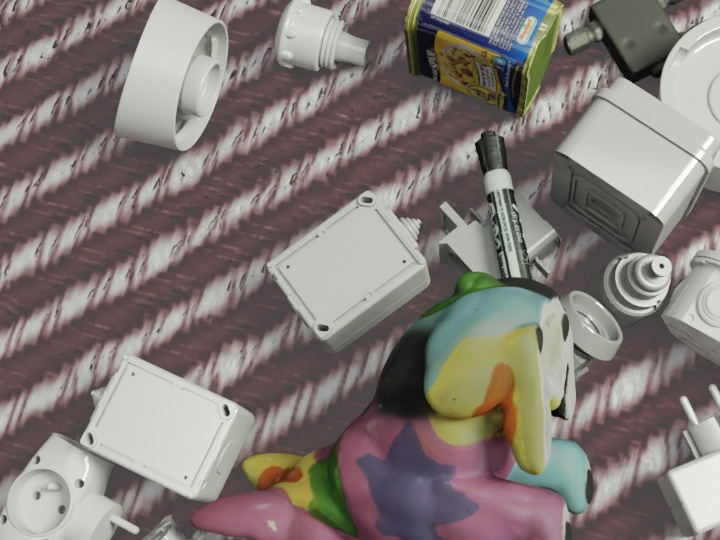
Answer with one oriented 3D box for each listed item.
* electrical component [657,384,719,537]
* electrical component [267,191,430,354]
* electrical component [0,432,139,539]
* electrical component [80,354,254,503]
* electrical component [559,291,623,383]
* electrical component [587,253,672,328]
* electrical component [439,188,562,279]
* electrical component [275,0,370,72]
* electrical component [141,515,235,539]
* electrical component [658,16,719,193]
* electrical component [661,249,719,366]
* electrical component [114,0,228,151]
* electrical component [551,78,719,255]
[{"bbox_3d":[0.215,0.105,0.632,0.083,0.047,0.075,-23,72,1],"label":"electrical component"},{"bbox_3d":[0.000,0.000,0.679,0.096,0.061,0.061,-36,73,-4],"label":"electrical component"},{"bbox_3d":[-0.175,0.153,0.667,0.079,0.044,0.077,25,79,13],"label":"electrical component"},{"bbox_3d":[-0.122,0.097,0.667,0.096,0.061,0.061,23,79,13],"label":"electrical component"},{"bbox_3d":[0.124,0.046,0.648,0.048,0.066,0.055,50,119,16],"label":"electrical component"},{"bbox_3d":[0.167,0.009,0.651,0.040,0.078,0.040,2,73,-8],"label":"electrical component"},{"bbox_3d":[0.089,-0.014,0.683,0.064,0.042,0.081,-39,74,-8],"label":"electrical component"},{"bbox_3d":[-0.025,-0.156,0.735,0.062,0.048,0.048,17,77,4],"label":"electrical component"},{"bbox_3d":[-0.112,0.185,0.640,0.081,0.042,0.063,-40,98,-5],"label":"electrical component"},{"bbox_3d":[0.239,-0.099,0.677,0.108,0.060,0.108,-2,74,5],"label":"electrical component"},{"bbox_3d":[0.223,0.028,0.635,0.080,0.080,0.051,34,86,14],"label":"electrical component"},{"bbox_3d":[-0.129,-0.129,0.714,0.064,0.099,0.099,19,78,6],"label":"electrical component"},{"bbox_3d":[0.163,-0.058,0.648,0.078,0.113,0.057,37,85,15],"label":"electrical component"}]
